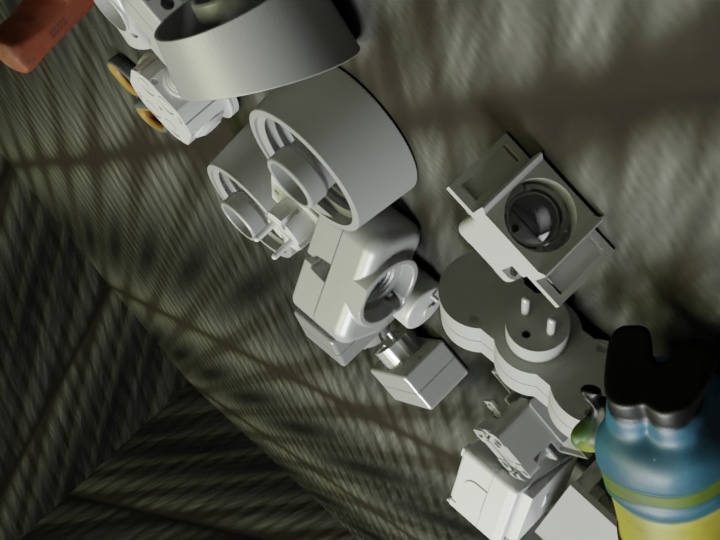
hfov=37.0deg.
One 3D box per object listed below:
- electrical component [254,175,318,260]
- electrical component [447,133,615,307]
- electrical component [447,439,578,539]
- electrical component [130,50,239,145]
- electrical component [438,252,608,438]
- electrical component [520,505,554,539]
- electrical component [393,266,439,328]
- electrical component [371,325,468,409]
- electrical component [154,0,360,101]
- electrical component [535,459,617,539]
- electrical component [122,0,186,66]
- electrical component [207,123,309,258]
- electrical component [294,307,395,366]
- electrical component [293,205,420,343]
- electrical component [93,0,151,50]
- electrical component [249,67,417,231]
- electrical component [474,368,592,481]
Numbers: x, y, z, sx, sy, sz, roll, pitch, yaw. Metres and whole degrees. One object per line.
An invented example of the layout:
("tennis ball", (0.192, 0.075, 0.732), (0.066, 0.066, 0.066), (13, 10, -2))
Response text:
("electrical component", (-0.043, -0.040, 0.786), (0.066, 0.077, 0.047), (44, 165, 10))
("electrical component", (0.083, -0.023, 0.546), (0.081, 0.042, 0.064), (48, 167, -1))
("electrical component", (0.124, 0.153, 0.812), (0.061, 0.096, 0.061), (37, 134, 31))
("electrical component", (-0.137, -0.141, 0.835), (0.080, 0.051, 0.080), (43, 165, 14))
("electrical component", (0.103, 0.037, 0.627), (0.138, 0.052, 0.073), (40, 164, 23))
("electrical component", (0.197, 0.261, 0.943), (0.186, 0.060, 0.105), (38, 163, 31))
("electrical component", (0.026, 0.009, 0.794), (0.078, 0.040, 0.040), (41, 164, 25))
("electrical component", (0.038, 0.072, 0.916), (0.075, 0.047, 0.083), (50, 165, -12))
("electrical component", (-0.057, -0.123, 0.573), (0.099, 0.099, 0.064), (25, 148, 55))
("electrical component", (0.192, 0.183, 0.747), (0.105, 0.060, 0.186), (42, 165, 17))
("electrical component", (-0.106, -0.160, 0.692), (0.095, 0.054, 0.059), (49, 165, -9))
("electrical component", (-0.077, -0.058, 0.869), (0.108, 0.060, 0.108), (43, 165, 14))
("electrical component", (0.002, 0.037, 0.852), (0.047, 0.083, 0.075), (37, 163, 33))
("electrical component", (0.000, 0.000, 0.748), (0.059, 0.054, 0.095), (39, 126, 28))
("electrical component", (-0.152, -0.191, 0.759), (0.079, 0.044, 0.077), (37, 163, 34))
("electrical component", (-0.023, -0.073, 0.677), (0.108, 0.060, 0.108), (43, 165, 14))
("electrical component", (0.118, 0.108, 0.753), (0.081, 0.064, 0.042), (49, 166, -9))
